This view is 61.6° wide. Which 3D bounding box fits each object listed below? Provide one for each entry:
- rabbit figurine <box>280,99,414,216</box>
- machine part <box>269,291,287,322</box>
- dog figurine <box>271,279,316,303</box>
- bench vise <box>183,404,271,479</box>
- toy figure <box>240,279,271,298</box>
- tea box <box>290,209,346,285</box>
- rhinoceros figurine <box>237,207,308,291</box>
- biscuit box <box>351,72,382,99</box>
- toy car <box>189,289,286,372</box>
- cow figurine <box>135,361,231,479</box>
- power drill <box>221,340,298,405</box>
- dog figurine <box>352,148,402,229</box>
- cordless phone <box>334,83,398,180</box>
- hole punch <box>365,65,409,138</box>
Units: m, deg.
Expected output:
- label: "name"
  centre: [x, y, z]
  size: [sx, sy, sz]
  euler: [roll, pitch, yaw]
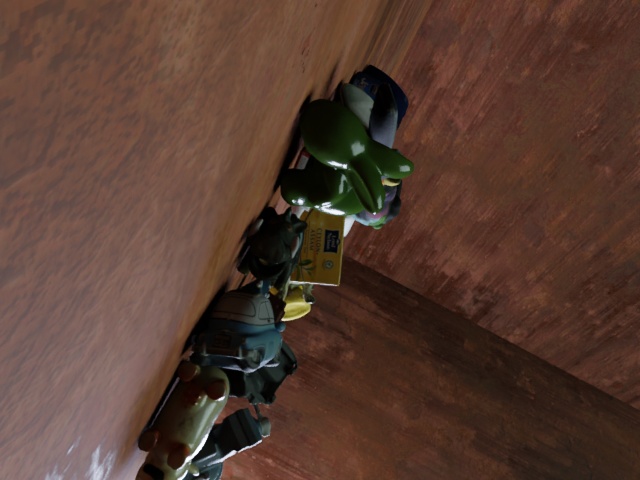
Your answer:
- label: "rabbit figurine"
  centre: [0.022, -0.092, 0.652]
  size: [0.121, 0.159, 0.170]
  euler: [-52, 161, -13]
- label: "machine part"
  centre: [-0.154, 0.218, 1.167]
  size: [0.201, 0.087, 0.201]
  euler: [-63, 179, -26]
- label: "dog figurine"
  centre: [-0.056, 0.033, 1.265]
  size: [0.172, 0.121, 0.190]
  euler: [-135, -131, -57]
- label: "bench vise"
  centre: [-0.207, 0.387, 0.978]
  size: [0.223, 0.129, 0.240]
  euler: [-26, 161, -44]
- label: "toy figure"
  centre: [-0.126, 0.124, 0.864]
  size: [0.154, 0.058, 0.064]
  euler: [-67, -172, -29]
- label: "tea box"
  centre: [-0.002, -0.003, 1.034]
  size: [0.068, 0.098, 0.169]
  euler: [-57, 150, -83]
- label: "rhinoceros figurine"
  centre: [-0.057, 0.007, 0.738]
  size: [0.112, 0.073, 0.190]
  euler: [-61, 179, 11]
- label: "biscuit box"
  centre: [0.042, -0.185, 0.922]
  size: [0.202, 0.059, 0.063]
  euler: [-62, 179, -5]
- label: "toy car"
  centre: [-0.109, 0.117, 0.718]
  size: [0.161, 0.109, 0.103]
  euler: [47, 48, -77]
- label: "cow figurine"
  centre: [-0.188, 0.258, 0.727]
  size: [0.195, 0.086, 0.127]
  euler: [-63, 173, -7]
- label: "power drill"
  centre: [-0.135, 0.220, 0.924]
  size: [0.207, 0.086, 0.232]
  euler: [-16, -156, 43]
- label: "dog figurine"
  centre: [0.099, -0.098, 0.982]
  size: [0.219, 0.109, 0.191]
  euler: [-64, 155, -74]
- label: "cordless phone"
  centre: [0.067, -0.178, 0.756]
  size: [0.184, 0.089, 0.146]
  euler: [96, -18, -68]
- label: "hole punch"
  centre: [0.112, -0.267, 1.040]
  size: [0.142, 0.116, 0.092]
  euler: [-61, 171, -46]
